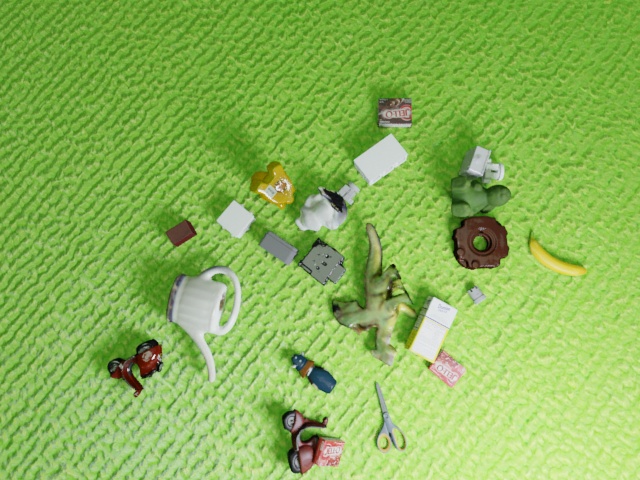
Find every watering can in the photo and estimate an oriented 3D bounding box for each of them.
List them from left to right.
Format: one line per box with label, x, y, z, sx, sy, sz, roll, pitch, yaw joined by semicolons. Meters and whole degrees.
watering can;-0.370;0.241;1.583;0.224;0.103;0.351;12;80;8

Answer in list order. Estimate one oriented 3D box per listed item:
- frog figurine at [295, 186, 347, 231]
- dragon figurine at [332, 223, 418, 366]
frog figurine;0.005;-0.082;1.638;0.137;0.125;0.157;42;121;2
dragon figurine;0.147;0.177;1.563;0.242;0.121;0.414;-27;77;7
